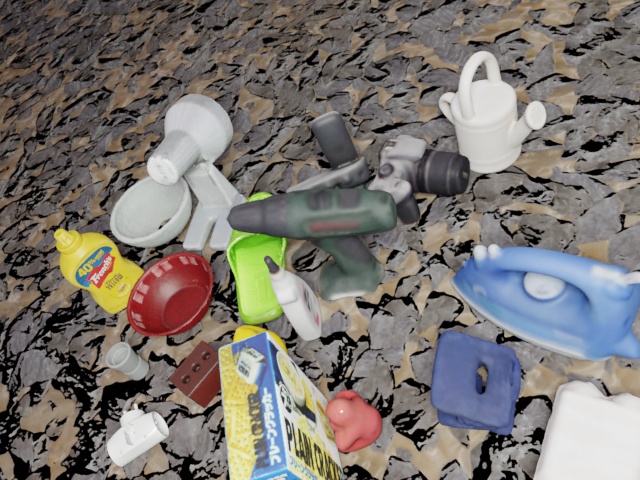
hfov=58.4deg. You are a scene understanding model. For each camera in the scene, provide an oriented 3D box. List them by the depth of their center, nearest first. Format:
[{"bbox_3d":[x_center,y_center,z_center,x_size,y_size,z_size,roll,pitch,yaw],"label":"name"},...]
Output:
[{"bbox_3d":[0.161,-0.104,0.919,0.136,0.101,0.143,10,59,29],"label":"camera"}]

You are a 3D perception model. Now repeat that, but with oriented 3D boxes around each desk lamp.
[{"bbox_3d":[-0.215,-0.120,1.019,0.117,0.214,0.203,-3,54,21],"label":"desk lamp"}]

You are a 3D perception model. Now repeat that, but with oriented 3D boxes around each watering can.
[{"bbox_3d":[0.262,-0.203,0.889,0.172,0.195,0.101,4,57,26],"label":"watering can"}]

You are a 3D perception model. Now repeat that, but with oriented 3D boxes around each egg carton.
[{"bbox_3d":[0.300,0.232,0.623,0.107,0.070,0.150,11,60,30],"label":"egg carton"}]

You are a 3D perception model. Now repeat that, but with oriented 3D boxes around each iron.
[{"bbox_3d":[0.275,0.053,0.722,0.257,0.142,0.119,14,62,31],"label":"iron"}]

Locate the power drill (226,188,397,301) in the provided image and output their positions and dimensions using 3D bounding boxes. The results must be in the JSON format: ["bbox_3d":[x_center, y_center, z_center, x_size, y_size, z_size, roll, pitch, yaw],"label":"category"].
[{"bbox_3d":[0.008,0.003,0.832,0.229,0.209,0.075,-12,51,15],"label":"power drill"}]

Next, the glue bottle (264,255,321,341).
[{"bbox_3d":[-0.042,0.075,0.822,0.037,0.174,0.078,-19,49,9],"label":"glue bottle"}]

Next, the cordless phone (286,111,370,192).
[{"bbox_3d":[-0.001,-0.129,0.952,0.147,0.185,0.094,-25,49,4],"label":"cordless phone"}]

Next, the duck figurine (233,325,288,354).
[{"bbox_3d":[-0.098,0.157,0.841,0.077,0.086,0.104,-39,49,-8],"label":"duck figurine"}]

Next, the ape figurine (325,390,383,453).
[{"bbox_3d":[0.035,0.226,0.727,0.076,0.092,0.078,7,58,28],"label":"ape figurine"}]

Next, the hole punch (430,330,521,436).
[{"bbox_3d":[0.192,0.172,0.701,0.100,0.091,0.109,1,55,24],"label":"hole punch"}]

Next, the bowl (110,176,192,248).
[{"bbox_3d":[-0.309,-0.046,1.095,0.167,0.075,0.167,-12,51,15],"label":"bowl"}]
